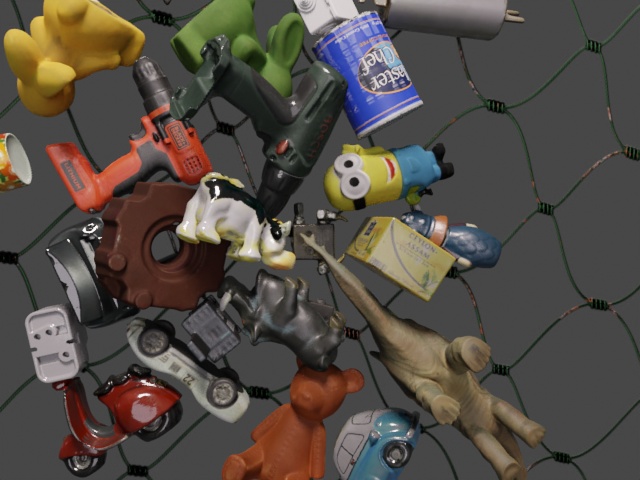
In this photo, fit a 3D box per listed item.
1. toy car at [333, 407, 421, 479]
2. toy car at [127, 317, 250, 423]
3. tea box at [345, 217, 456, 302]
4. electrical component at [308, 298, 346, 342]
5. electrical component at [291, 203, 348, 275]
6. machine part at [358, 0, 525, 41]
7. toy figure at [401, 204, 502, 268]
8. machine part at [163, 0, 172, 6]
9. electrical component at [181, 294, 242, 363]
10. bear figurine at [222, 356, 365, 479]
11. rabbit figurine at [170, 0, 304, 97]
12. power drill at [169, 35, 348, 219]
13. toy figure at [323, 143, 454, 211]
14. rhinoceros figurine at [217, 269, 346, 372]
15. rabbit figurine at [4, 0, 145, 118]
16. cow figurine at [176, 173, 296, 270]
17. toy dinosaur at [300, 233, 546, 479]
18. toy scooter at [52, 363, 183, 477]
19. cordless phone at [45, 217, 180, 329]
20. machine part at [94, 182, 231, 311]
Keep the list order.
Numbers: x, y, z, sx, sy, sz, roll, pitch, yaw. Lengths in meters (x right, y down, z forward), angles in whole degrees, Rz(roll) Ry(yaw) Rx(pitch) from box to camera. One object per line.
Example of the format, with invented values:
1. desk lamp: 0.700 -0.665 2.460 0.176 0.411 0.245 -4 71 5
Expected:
1. toy car: 0.073 0.301 0.772 0.103 0.109 0.161 31 100 15
2. toy car: -0.182 0.175 0.741 0.201 0.073 0.056 38 87 -7
3. tea box: 0.100 0.020 0.723 0.098 0.170 0.068 32 88 -8
4. electrical component: -0.005 0.118 0.786 0.094 0.021 0.063 15 89 -1
5. electrical component: -0.002 -0.001 0.773 0.078 0.045 0.102 5 91 -8
6. machine part: 0.173 -0.333 0.768 0.243 0.079 0.079 4 91 -6
7. toy figure: 0.188 -0.001 0.790 0.154 0.064 0.057 19 127 -2
8. machine part: -0.200 -0.401 0.741 0.084 0.039 0.139 35 89 -2
9. electrical component: -0.147 0.122 0.722 0.048 0.119 0.075 -40 93 -4
10. bear figurine: -0.028 0.254 0.738 0.120 0.132 0.195 28 95 16
11. rabbit figurine: -0.097 -0.246 0.737 0.159 0.121 0.170 -45 114 -10
12. power drill: -0.082 -0.143 0.687 0.207 0.086 0.232 26 111 -32
13. toy figure: 0.095 -0.087 0.765 0.180 0.089 0.082 -12 50 -15
14. rhinoceros figurine: -0.053 0.105 0.745 0.190 0.073 0.112 34 97 5
15. rabbit figurine: -0.324 -0.226 0.688 0.122 0.162 0.173 37 105 -19
16. cow figurine: -0.095 -0.019 0.705 0.167 0.068 0.098 25 73 -41
17. toy dinosaur: 0.141 0.169 0.714 0.105 0.199 0.471 -42 106 -13
18. toy scooter: -0.288 0.227 0.732 0.184 0.075 0.135 -29 94 -1
19. cordless phone: -0.259 0.027 0.736 0.184 0.089 0.146 -24 94 -17
20. machine part: -0.197 0.009 0.696 0.179 0.056 0.179 -4 96 -40
